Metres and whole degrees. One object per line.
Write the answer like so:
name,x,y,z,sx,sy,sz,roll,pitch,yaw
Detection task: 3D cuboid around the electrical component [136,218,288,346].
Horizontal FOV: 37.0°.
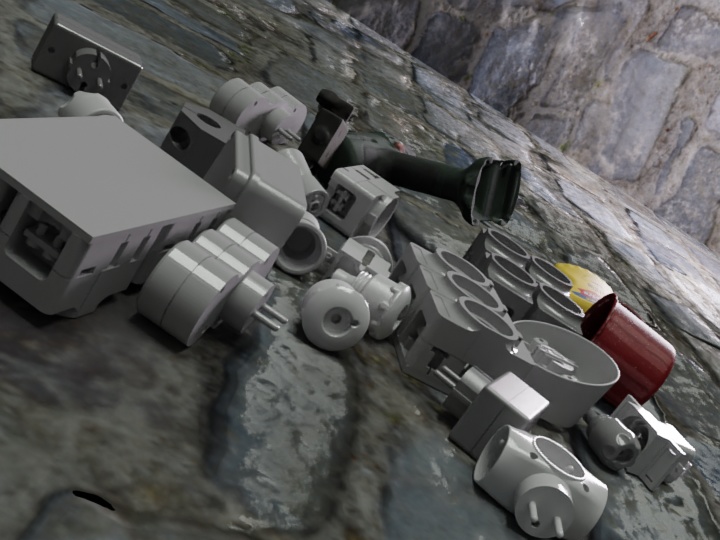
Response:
electrical component,-0.079,0.015,0.677,0.074,0.052,0.138,34,16,4

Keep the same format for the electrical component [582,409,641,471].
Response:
electrical component,0.204,0.137,0.891,0.035,0.035,0.061,24,16,-29

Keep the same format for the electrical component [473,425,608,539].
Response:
electrical component,0.117,0.144,0.688,0.077,0.044,0.079,32,17,-5

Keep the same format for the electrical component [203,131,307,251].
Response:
electrical component,-0.086,-0.048,0.798,0.057,0.078,0.113,31,16,-18

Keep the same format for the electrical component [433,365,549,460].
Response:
electrical component,0.085,0.094,0.765,0.077,0.047,0.066,39,17,15

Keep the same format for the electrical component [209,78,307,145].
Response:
electrical component,-0.094,-0.158,1.141,0.074,0.052,0.138,38,17,17

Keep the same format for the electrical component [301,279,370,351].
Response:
electrical component,-0.021,0.026,0.769,0.048,0.048,0.062,28,11,-18

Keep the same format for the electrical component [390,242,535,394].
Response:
electrical component,0.077,0.042,0.875,0.089,0.061,0.150,28,17,-17

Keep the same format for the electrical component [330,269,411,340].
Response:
electrical component,0.005,0.021,0.833,0.062,0.048,0.048,30,15,13

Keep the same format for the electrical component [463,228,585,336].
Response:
electrical component,0.157,0.024,1.077,0.105,0.060,0.186,32,16,-5

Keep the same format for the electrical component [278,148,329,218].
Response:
electrical component,-0.057,-0.078,1.004,0.044,0.044,0.065,15,29,-47

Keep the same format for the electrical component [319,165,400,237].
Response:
electrical component,0.001,-0.066,1.059,0.056,0.050,0.089,36,17,10

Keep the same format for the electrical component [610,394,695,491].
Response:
electrical component,0.249,0.151,0.923,0.064,0.042,0.081,26,18,-35

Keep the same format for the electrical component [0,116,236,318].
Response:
electrical component,-0.167,-0.037,0.646,0.105,0.060,0.186,36,17,8

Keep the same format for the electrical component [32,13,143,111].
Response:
electrical component,-0.236,-0.175,0.933,0.083,0.047,0.075,25,18,-26

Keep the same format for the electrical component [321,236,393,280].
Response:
electrical component,0.000,0.000,0.882,0.066,0.048,0.055,33,24,0

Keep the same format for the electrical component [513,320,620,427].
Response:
electrical component,0.159,0.084,0.904,0.099,0.064,0.099,31,17,-10

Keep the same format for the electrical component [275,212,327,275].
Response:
electrical component,-0.050,-0.026,0.870,0.044,0.044,0.065,30,12,-11

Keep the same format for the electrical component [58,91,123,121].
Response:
electrical component,-0.197,-0.103,0.810,0.043,0.043,0.062,11,29,-52
